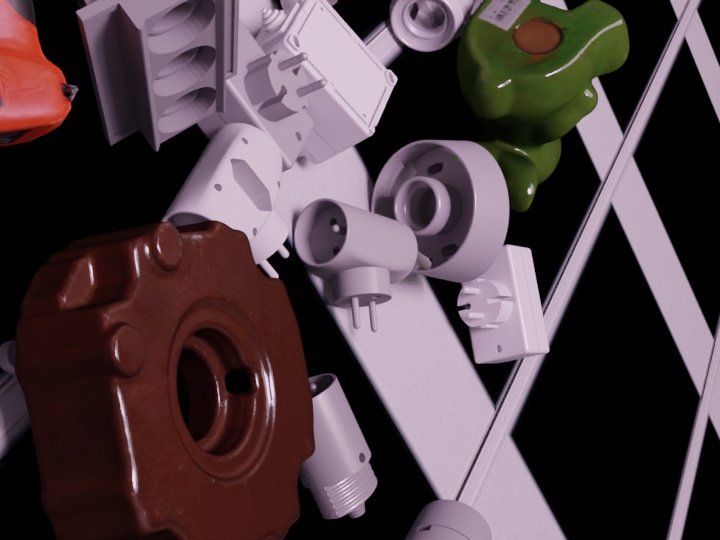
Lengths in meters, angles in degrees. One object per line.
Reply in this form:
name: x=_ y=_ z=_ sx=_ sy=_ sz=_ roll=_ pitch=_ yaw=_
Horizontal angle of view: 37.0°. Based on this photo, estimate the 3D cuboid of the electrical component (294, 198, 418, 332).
electrical component: x=0.000 y=0.000 z=0.684 sx=0.077 sy=0.043 sz=0.079 roll=14 pitch=65 yaw=-53

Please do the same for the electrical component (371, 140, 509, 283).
electrical component: x=0.057 y=-0.041 z=0.739 sx=0.064 sy=0.099 sz=0.099 roll=3 pitch=74 yaw=-48

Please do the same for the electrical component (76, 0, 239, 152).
electrical component: x=-0.100 y=-0.117 z=0.516 sx=0.079 sy=0.121 sz=0.063 roll=-33 pitch=79 yaw=-16

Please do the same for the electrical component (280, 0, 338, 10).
electrical component: x=-0.038 y=-0.192 z=0.709 sx=0.077 sy=0.043 sz=0.079 roll=-17 pitch=91 yaw=-56

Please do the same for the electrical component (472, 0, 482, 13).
electrical component: x=0.123 y=-0.218 z=0.946 sx=0.055 sy=0.047 sz=0.055 roll=27 pitch=56 yaw=-48

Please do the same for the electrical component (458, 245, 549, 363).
electrical component: x=0.099 y=0.026 z=0.811 sx=0.076 sy=0.047 sz=0.083 roll=6 pitch=72 yaw=-54

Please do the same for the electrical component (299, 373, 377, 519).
electrical component: x=-0.017 y=0.105 z=0.616 sx=0.043 sy=0.043 sz=0.081 roll=-40 pitch=110 yaw=-54

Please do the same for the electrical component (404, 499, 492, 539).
electrical component: x=0.054 y=0.179 z=0.678 sx=0.055 sy=0.055 sz=0.047 roll=62 pitch=32 yaw=-17

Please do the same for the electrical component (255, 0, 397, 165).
electrical component: x=-0.035 y=-0.123 z=0.675 sx=0.096 sy=0.061 sz=0.061 roll=45 pitch=43 yaw=-24

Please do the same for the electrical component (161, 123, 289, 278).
electrical component: x=-0.066 y=-0.028 z=0.601 sx=0.079 sy=0.043 sz=0.077 roll=53 pitch=39 yaw=-29

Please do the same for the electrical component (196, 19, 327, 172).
electrical component: x=-0.055 y=-0.103 z=0.618 sx=0.083 sy=0.076 sz=0.047 roll=53 pitch=38 yaw=-28

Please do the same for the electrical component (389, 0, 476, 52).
electrical component: x=0.055 y=-0.206 z=0.836 sx=0.078 sy=0.058 sz=0.057 roll=53 pitch=36 yaw=-28
